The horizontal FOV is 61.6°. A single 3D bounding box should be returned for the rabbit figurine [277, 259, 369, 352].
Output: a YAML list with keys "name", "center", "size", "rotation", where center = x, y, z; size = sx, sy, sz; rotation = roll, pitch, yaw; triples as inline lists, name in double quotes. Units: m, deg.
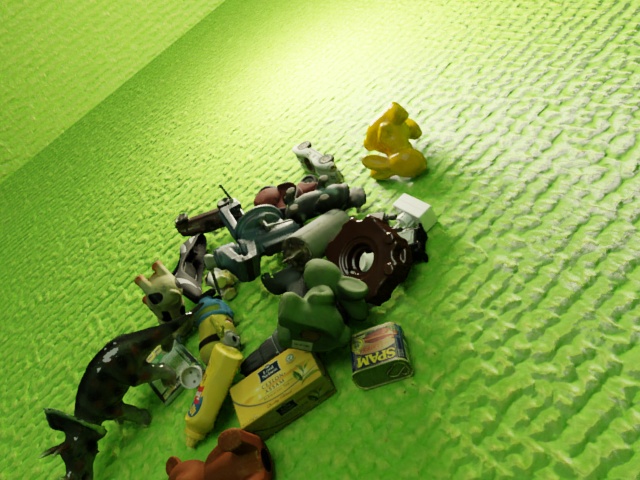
- name: "rabbit figurine"
  center: [0.008, 0.101, 0.954]
  size: [0.159, 0.121, 0.170]
  rotation: [4, 49, 9]

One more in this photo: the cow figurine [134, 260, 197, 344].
- name: "cow figurine"
  center: [-0.330, 0.146, 1.183]
  size: [0.127, 0.194, 0.085]
  rotation: [40, 59, 19]

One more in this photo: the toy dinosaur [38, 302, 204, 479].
- name: "toy dinosaur"
  center: [-0.401, 0.272, 1.063]
  size: [0.131, 0.192, 0.404]
  rotation: [23, 83, 38]

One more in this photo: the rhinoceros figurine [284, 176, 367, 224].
- name: "rhinoceros figurine"
  center: [0.012, -0.082, 1.218]
  size: [0.190, 0.112, 0.073]
  rotation: [-15, 51, 2]

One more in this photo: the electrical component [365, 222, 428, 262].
- name: "electrical component"
  center: [0.153, 0.015, 1.073]
  size: [0.119, 0.047, 0.075]
  rotation: [-16, 43, 22]

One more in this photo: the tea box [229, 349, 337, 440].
- name: "tea box"
  center: [-0.067, 0.268, 0.960]
  size: [0.170, 0.068, 0.098]
  rotation: [-36, 40, 0]

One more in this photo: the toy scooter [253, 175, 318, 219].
- name: "toy scooter"
  center: [-0.082, -0.087, 1.321]
  size: [0.184, 0.075, 0.135]
  rotation: [-17, 46, 15]

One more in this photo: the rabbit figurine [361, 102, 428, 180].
- name: "rabbit figurine"
  center: [0.173, -0.208, 1.237]
  size: [0.162, 0.121, 0.173]
  rotation: [-33, 58, 6]

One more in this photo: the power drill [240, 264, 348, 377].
- name: "power drill"
  center: [-0.068, 0.147, 1.073]
  size: [0.232, 0.085, 0.207]
  rotation: [-26, 37, 8]

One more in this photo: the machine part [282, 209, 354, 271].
- name: "machine part"
  center: [-0.002, -0.003, 1.125]
  size: [0.079, 0.079, 0.243]
  rotation: [0, 23, 35]

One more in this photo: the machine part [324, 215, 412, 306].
- name: "machine part"
  center: [0.087, 0.040, 1.036]
  size: [0.179, 0.056, 0.179]
  rotation: [-13, 69, 37]

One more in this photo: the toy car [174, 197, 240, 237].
- name: "toy car"
  center: [-0.292, -0.045, 1.410]
  size: [0.202, 0.089, 0.053]
  rotation: [-17, 39, 18]

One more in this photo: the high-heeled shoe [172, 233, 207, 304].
- name: "high-heeled shoe"
  center: [-0.296, 0.063, 1.302]
  size: [0.145, 0.086, 0.249]
  rotation: [-51, 32, -9]

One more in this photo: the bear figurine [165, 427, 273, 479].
- name: "bear figurine"
  center: [-0.181, 0.386, 0.879]
  size: [0.196, 0.131, 0.120]
  rotation: [-19, 69, 9]

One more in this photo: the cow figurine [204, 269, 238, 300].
- name: "cow figurine"
  center: [-0.197, 0.054, 1.268]
  size: [0.167, 0.068, 0.098]
  rotation: [-49, 35, -17]

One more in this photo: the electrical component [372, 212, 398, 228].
- name: "electrical component"
  center: [0.120, -0.033, 1.165]
  size: [0.094, 0.021, 0.063]
  rotation: [-5, 48, 33]

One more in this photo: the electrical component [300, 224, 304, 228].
- name: "electrical component"
  center: [-0.072, -0.006, 1.258]
  size: [0.102, 0.045, 0.078]
  rotation: [-15, 15, 19]

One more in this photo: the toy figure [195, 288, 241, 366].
- name: "toy figure"
  center: [-0.221, 0.189, 1.138]
  size: [0.089, 0.082, 0.180]
  rotation: [-47, 45, 15]

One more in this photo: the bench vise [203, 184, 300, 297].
- name: "bench vise"
  center: [-0.170, -0.014, 1.186]
  size: [0.224, 0.128, 0.241]
  rotation: [-30, 47, -11]

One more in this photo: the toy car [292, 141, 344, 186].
- name: "toy car"
  center: [-0.006, -0.194, 1.371]
  size: [0.056, 0.073, 0.202]
  rotation: [-38, 39, -9]
